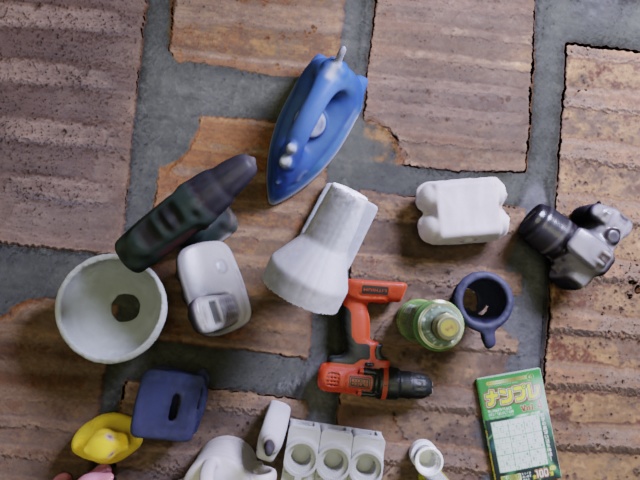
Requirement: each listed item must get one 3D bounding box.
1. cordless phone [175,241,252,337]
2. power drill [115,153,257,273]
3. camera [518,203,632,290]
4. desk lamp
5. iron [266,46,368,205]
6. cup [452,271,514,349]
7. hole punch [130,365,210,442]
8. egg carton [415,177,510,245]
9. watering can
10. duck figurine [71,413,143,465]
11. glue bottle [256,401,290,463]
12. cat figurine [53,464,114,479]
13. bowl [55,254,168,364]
[{"bbox_3d":[-0.167,0.072,0.847,0.094,0.185,0.147,-22,86,-3],"label":"cordless phone"},{"bbox_3d":[-0.182,-0.035,0.845,0.230,0.208,0.075,-37,87,-5],"label":"power drill"},{"bbox_3d":[0.402,-0.010,0.917,0.137,0.100,0.143,38,85,2],"label":"camera"},{"bbox_3d":[0.008,0.003,0.845,0.118,0.213,0.203,26,85,1],"label":"desk lamp"},{"bbox_3d":[-0.019,-0.177,0.897,0.118,0.141,0.258,27,85,1],"label":"iron"},{"bbox_3d":[0.249,0.109,0.904,0.091,0.095,0.118,-9,85,-3],"label":"cup"},{"bbox_3d":[-0.226,0.249,0.877,0.101,0.091,0.109,12,85,-1],"label":"hole punch"},{"bbox_3d":[0.231,-0.046,0.930,0.150,0.069,0.107,-6,85,-2],"label":"egg carton"},{"bbox_3d":[-0.152,0.358,0.818,0.173,0.194,0.101,-31,86,-4],"label":"watering can"},{"bbox_3d":[-0.330,0.309,0.870,0.104,0.086,0.077,-7,85,-2],"label":"duck figurine"},{"bbox_3d":[-0.071,0.288,0.837,0.037,0.173,0.078,17,84,0],"label":"glue bottle"},{"bbox_3d":[-0.354,0.381,0.847,0.128,0.117,0.067,-17,85,-3],"label":"cat figurine"},{"bbox_3d":[-0.316,0.106,0.894,0.167,0.074,0.167,0,85,-2],"label":"bowl"}]
